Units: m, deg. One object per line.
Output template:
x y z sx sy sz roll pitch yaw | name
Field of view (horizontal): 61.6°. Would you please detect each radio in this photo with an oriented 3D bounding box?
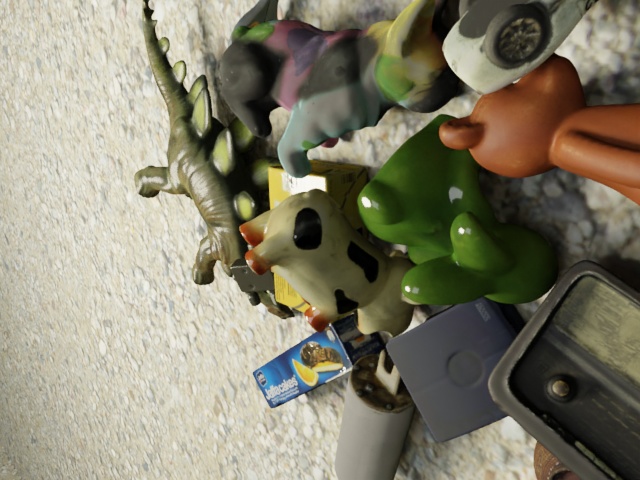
0.244 0.133 0.381 0.230 0.073 0.131 42 101 29 | radio

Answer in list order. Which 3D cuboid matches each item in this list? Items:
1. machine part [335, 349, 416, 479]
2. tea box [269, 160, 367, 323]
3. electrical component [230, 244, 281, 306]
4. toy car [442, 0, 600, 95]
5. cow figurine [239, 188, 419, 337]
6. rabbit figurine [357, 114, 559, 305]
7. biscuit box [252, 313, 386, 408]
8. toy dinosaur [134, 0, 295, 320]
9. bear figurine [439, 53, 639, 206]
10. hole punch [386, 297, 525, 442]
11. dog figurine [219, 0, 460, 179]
0.061 0.212 0.607 0.079 0.079 0.243 35 136 33 | machine part
-0.001 -0.002 0.621 0.098 0.068 0.169 18 117 42 | tea box
-0.080 0.043 0.673 0.063 0.021 0.093 -6 121 25 | electrical component
0.171 -0.180 0.353 0.202 0.056 0.074 -37 37 22 | toy car
0.029 0.027 0.527 0.127 0.194 0.086 -35 31 13 | cow figurine
0.126 -0.011 0.450 0.170 0.159 0.121 38 119 12 | rabbit figurine
-0.008 0.157 0.686 0.202 0.063 0.059 -41 73 44 | biscuit box
-0.149 -0.101 0.718 0.198 0.105 0.471 -30 91 39 | toy dinosaur
0.193 -0.089 0.366 0.196 0.120 0.131 35 122 39 | bear figurine
0.139 0.116 0.508 0.116 0.092 0.142 -40 71 41 | hole punch
0.023 -0.173 0.506 0.191 0.108 0.219 49 131 -4 | dog figurine
